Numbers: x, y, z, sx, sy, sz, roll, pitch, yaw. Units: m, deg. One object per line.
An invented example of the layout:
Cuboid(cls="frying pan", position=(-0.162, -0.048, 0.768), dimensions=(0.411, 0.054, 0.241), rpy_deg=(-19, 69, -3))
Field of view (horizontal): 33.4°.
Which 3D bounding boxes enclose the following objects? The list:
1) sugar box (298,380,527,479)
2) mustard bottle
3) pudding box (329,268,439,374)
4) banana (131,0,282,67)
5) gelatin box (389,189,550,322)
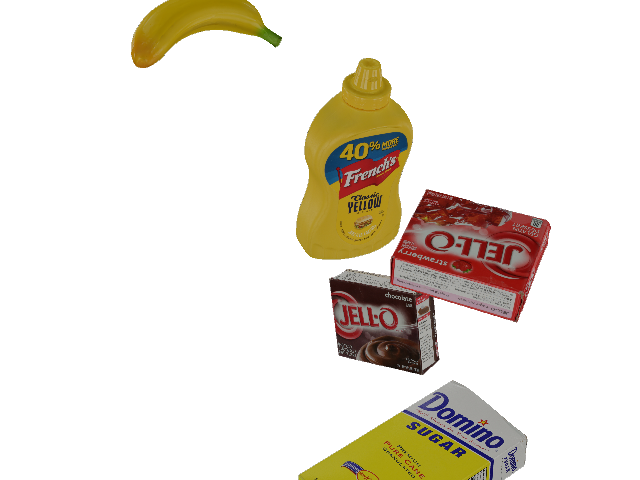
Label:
Cuboid(cls="sugar box", position=(0.079, 0.192, 0.896), dimensions=(0.176, 0.048, 0.093), rpy_deg=(-29, 45, -25))
Cuboid(cls="mustard bottle", position=(0.032, -0.073, 0.932), dimensions=(0.096, 0.192, 0.058), rpy_deg=(-12, 44, -20))
Cuboid(cls="pudding box", position=(0.066, 0.083, 1.108), dimensions=(0.114, 0.090, 0.039), rpy_deg=(7, 24, 37))
Cuboid(cls="banana", position=(-0.117, -0.206, 1.014), dimensions=(0.070, 0.037, 0.197), rpy_deg=(45, 39, 19))
Cuboid(cls="gelatin box", position=(0.099, 0.008, 0.703), dimensions=(0.089, 0.030, 0.073), rpy_deg=(16, 46, 16))
